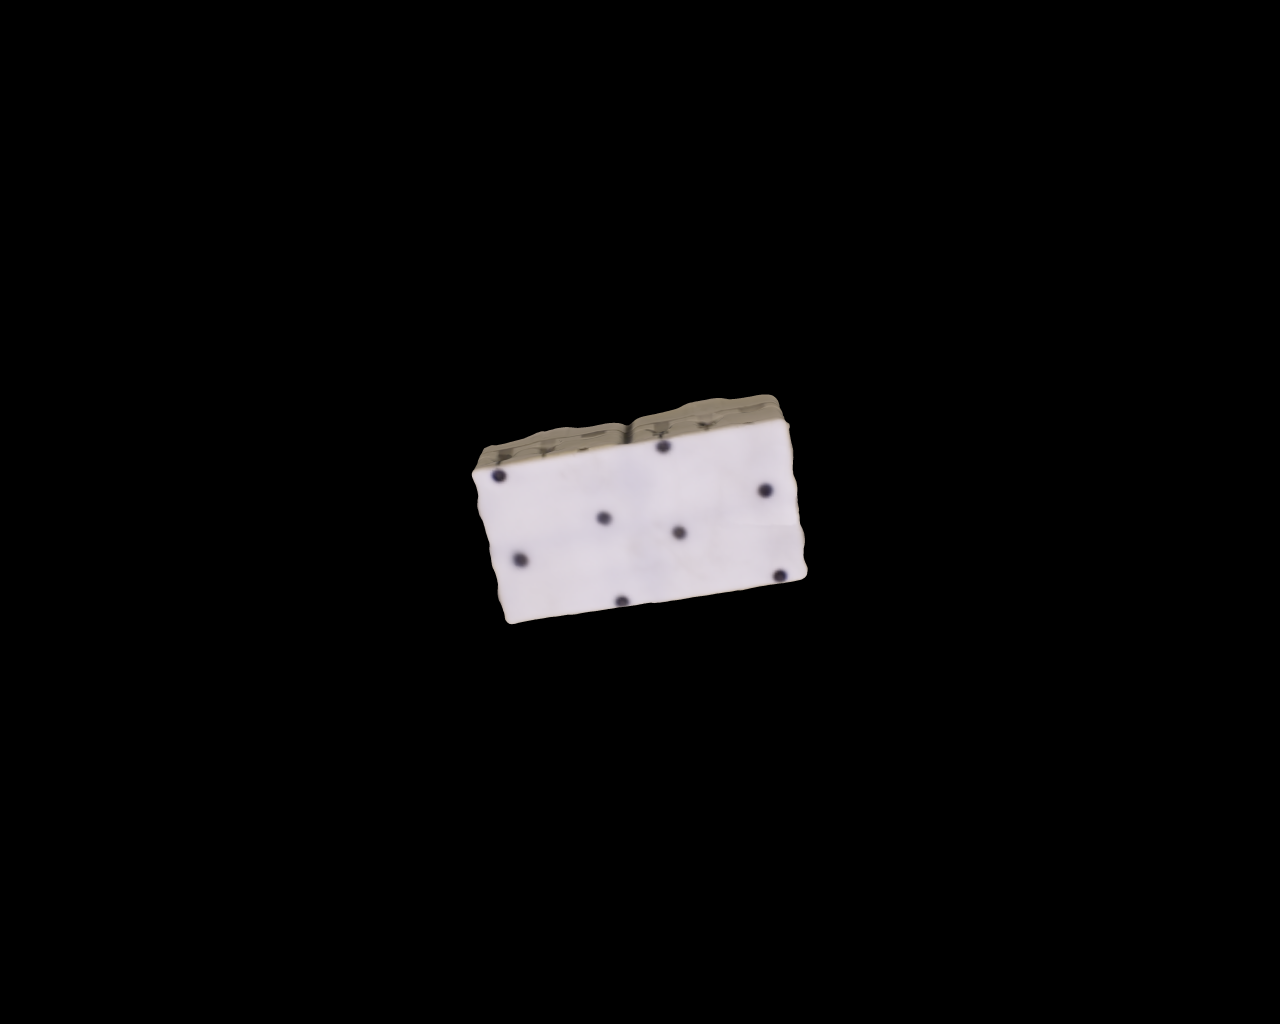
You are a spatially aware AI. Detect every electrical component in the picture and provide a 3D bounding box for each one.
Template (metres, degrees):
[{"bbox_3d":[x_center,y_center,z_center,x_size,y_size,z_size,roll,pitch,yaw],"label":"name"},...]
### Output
[{"bbox_3d":[0.001,-0.003,0.650,0.186,0.105,0.060,-10,20,3],"label":"electrical component"}]
